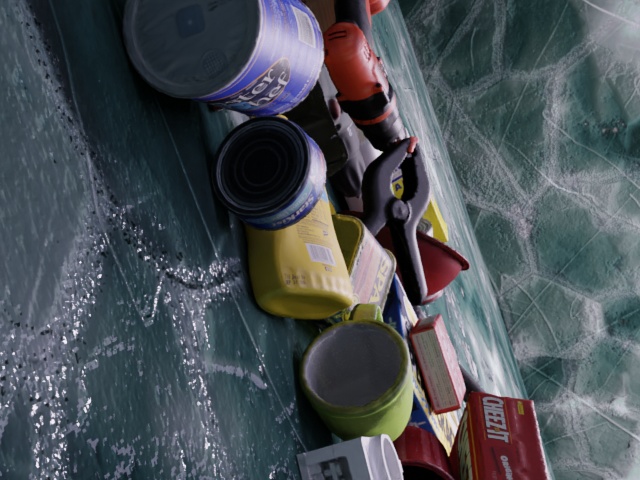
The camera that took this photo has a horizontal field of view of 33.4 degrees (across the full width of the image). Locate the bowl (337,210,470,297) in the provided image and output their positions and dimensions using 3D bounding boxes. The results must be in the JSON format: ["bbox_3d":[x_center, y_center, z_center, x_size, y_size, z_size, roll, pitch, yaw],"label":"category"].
[{"bbox_3d":[0.082,0.024,1.190,0.055,0.162,0.162,-67,156,-10],"label":"bowl"}]

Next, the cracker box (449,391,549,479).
[{"bbox_3d":[0.147,0.275,0.991,0.164,0.072,0.214,-87,-172,-58],"label":"cracker box"}]

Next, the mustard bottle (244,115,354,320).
[{"bbox_3d":[-0.030,-0.032,0.892,0.096,0.058,0.191,14,55,-48],"label":"mustard bottle"}]

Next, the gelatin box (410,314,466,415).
[{"bbox_3d":[0.121,0.125,1.084,0.073,0.030,0.089,-26,98,-77],"label":"gelatin box"}]

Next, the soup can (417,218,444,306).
[{"bbox_3d":[0.124,0.029,1.423,0.068,0.068,0.102,-82,161,-63],"label":"soup can"}]

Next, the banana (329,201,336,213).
[{"bbox_3d":[-0.010,-0.016,1.017,0.197,0.037,0.069,19,55,-74],"label":"banana"}]

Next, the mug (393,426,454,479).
[{"bbox_3d":[0.077,0.230,0.957,0.081,0.093,0.117,-82,179,-73],"label":"mug"}]

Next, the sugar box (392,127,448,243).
[{"bbox_3d":[0.102,-0.059,1.438,0.048,0.093,0.176,-93,160,-50],"label":"sugar box"}]

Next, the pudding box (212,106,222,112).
[{"bbox_3d":[-0.080,-0.164,0.924,0.113,0.039,0.090,-53,124,-73],"label":"pudding box"}]

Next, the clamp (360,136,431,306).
[{"bbox_3d":[0.063,-0.025,1.077,0.120,0.039,0.171,12,78,-36],"label":"clamp"}]

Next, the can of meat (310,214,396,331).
[{"bbox_3d":[0.021,0.036,0.975,0.084,0.058,0.102,47,57,-57],"label":"can of meat"}]

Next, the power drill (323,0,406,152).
[{"bbox_3d":[0.047,-0.205,1.106,0.184,0.057,0.187,58,25,-55],"label":"power drill"}]

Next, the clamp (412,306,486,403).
[{"bbox_3d":[0.117,0.120,1.298,0.210,0.036,0.165,53,-13,-6],"label":"clamp"}]

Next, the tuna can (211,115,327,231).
[{"bbox_3d":[-0.040,-0.052,0.827,0.033,0.086,0.086,40,34,-62],"label":"tuna can"}]

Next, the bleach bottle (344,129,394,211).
[{"bbox_3d":[0.076,-0.015,1.338,0.102,0.068,0.251,-82,154,-69],"label":"bleach bottle"}]

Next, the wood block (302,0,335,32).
[{"bbox_3d":[-0.023,-0.299,1.238,0.090,0.091,0.206,35,39,-67],"label":"wood block"}]

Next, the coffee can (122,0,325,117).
[{"bbox_3d":[-0.066,-0.147,0.782,0.140,0.103,0.103,-2,74,-72],"label":"coffee can"}]
